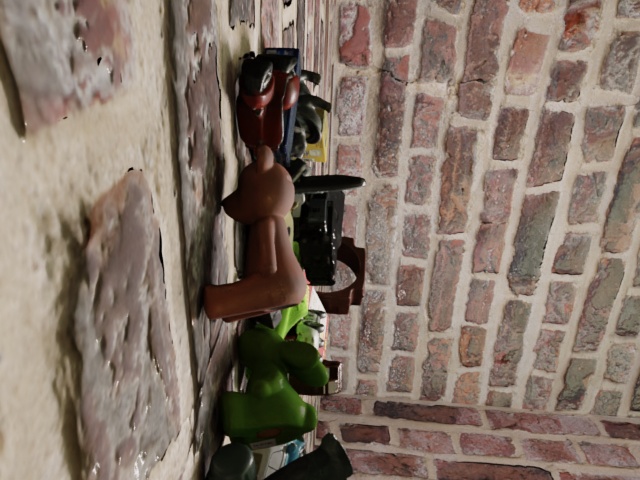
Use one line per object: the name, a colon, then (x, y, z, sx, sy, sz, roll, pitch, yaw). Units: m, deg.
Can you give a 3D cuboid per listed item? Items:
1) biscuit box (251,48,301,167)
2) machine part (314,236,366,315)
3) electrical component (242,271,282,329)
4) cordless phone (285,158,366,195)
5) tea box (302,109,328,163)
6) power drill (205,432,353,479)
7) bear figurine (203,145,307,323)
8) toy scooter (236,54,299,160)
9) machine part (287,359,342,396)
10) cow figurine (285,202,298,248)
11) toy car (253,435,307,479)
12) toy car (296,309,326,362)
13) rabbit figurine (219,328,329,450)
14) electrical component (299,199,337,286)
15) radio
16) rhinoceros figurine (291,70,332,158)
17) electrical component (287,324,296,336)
biscuit box: (-0.070, -0.219, 0.876, 0.062, 0.059, 0.202, 82, 13, -64)
machine part: (0.015, 0.086, 1.366, 0.087, 0.201, 0.201, 92, 3, -51)
electrical component: (-0.092, 0.091, 0.817, 0.045, 0.078, 0.102, -53, 146, -34)
cordless phone: (-0.011, -0.101, 0.948, 0.146, 0.184, 0.088, -25, 114, -85)
tea box: (-0.033, -0.226, 1.141, 0.169, 0.098, 0.068, 85, 10, -76)
power drill: (-0.056, 0.358, 0.723, 0.086, 0.207, 0.231, -139, -141, -63)
bear figurine: (-0.086, -0.006, 0.665, 0.120, 0.132, 0.196, 75, 1, -81)
toy scooter: (-0.074, -0.188, 0.756, 0.184, 0.075, 0.135, -70, 163, -66)
machine part: (-0.038, 0.261, 1.045, 0.179, 0.179, 0.056, 64, 27, -82)
cow figurine: (-0.077, -0.020, 0.833, 0.127, 0.086, 0.194, -94, -174, -70)
toy car: (-0.095, 0.379, 0.888, 0.102, 0.109, 0.162, 60, 38, -39)
toy car: (-0.018, 0.182, 1.032, 0.202, 0.056, 0.073, -67, 160, -86)
rabbit figurine: (-0.072, 0.197, 0.779, 0.121, 0.159, 0.170, 72, 4, -52)
electrical component: (-0.002, -0.003, 0.932, 0.115, 0.058, 0.134, -89, 174, -46)
radio: (-0.018, -0.043, 1.190, 0.073, 0.131, 0.230, 47, 28, -26)
rhinoceros figurine: (-0.042, -0.231, 0.963, 0.073, 0.112, 0.190, -48, -138, 48)
electrical component: (-0.073, 0.133, 1.055, 0.119, 0.075, 0.047, -71, 165, -59)
